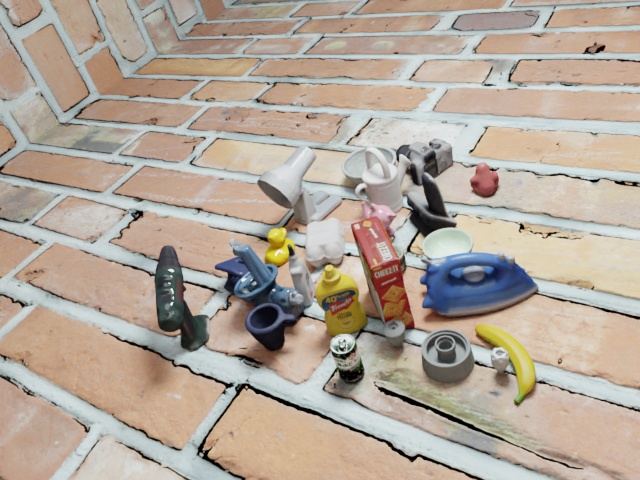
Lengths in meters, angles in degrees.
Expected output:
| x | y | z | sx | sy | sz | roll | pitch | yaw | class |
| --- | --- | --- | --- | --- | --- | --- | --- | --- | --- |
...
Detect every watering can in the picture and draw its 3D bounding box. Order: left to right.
| x | y | z | sx | sy | sz | roll | pitch | yaw | class |
| --- | --- | --- | --- | --- | --- | --- | --- | --- | --- |
| 0.172 | -0.176 | 1.582 | 0.100 | 0.194 | 0.173 | 19 | 51 | 37 | watering can |

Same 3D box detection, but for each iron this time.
| x | y | z | sx | sy | sz | roll | pitch | yaw | class |
| --- | --- | --- | --- | --- | --- | --- | --- | --- | --- |
| 0.345 | 0.076 | 1.258 | 0.258 | 0.142 | 0.118 | -9 | 39 | 11 | iron |

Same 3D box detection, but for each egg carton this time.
| x | y | z | sx | sy | sz | roll | pitch | yaw | class |
| --- | --- | --- | --- | --- | --- | --- | --- | --- | --- |
| 0.014 | 0.005 | 1.527 | 0.107 | 0.069 | 0.150 | -11 | 39 | 8 | egg carton |

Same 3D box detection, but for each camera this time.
| x | y | z | sx | sy | sz | roll | pitch | yaw | class |
| --- | --- | --- | --- | --- | --- | --- | --- | --- | --- |
| 0.300 | -0.253 | 1.701 | 0.143 | 0.101 | 0.136 | -34 | 41 | -19 | camera |

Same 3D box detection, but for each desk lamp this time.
| x | y | z | sx | sy | sz | roll | pitch | yaw | class |
| --- | --- | --- | --- | --- | --- | --- | --- | --- | --- |
| -0.059 | -0.147 | 1.621 | 0.117 | 0.214 | 0.203 | 23 | 54 | 39 | desk lamp |

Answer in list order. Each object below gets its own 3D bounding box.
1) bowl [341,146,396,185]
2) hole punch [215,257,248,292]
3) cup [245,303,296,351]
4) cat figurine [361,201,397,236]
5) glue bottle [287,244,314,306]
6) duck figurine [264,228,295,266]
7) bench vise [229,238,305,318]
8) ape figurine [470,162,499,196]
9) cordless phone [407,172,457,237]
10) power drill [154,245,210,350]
| x | y | z | sx | sy | sz | roll | pitch | yaw | class |
| --- | --- | --- | --- | --- | --- | --- | --- | --- | --- |
| 0.153 | -0.210 | 1.727 | 0.167 | 0.075 | 0.167 | -11 | 39 | 9 | bowl |
| -0.207 | 0.079 | 1.506 | 0.108 | 0.091 | 0.101 | 14 | 49 | 34 | hole punch |
| -0.102 | 0.205 | 1.312 | 0.117 | 0.095 | 0.091 | -7 | 40 | 14 | cup |
| 0.151 | -0.061 | 1.515 | 0.067 | 0.118 | 0.127 | -31 | 40 | -16 | cat figurine |
| -0.052 | 0.077 | 1.383 | 0.037 | 0.173 | 0.078 | -11 | 39 | 9 | glue bottle |
| -0.118 | 0.012 | 1.556 | 0.077 | 0.086 | 0.105 | 12 | 47 | 32 | duck figurine |
| -0.126 | 0.088 | 1.361 | 0.206 | 0.220 | 0.121 | 3 | 43 | 24 | bench vise |
| 0.445 | -0.172 | 1.555 | 0.077 | 0.092 | 0.076 | -4 | 41 | 16 | ape figurine |
| 0.278 | -0.112 | 1.473 | 0.094 | 0.185 | 0.147 | -27 | 39 | -11 | cordless phone |
| -0.337 | 0.152 | 1.374 | 0.075 | 0.209 | 0.229 | -17 | 39 | 1 | power drill |
